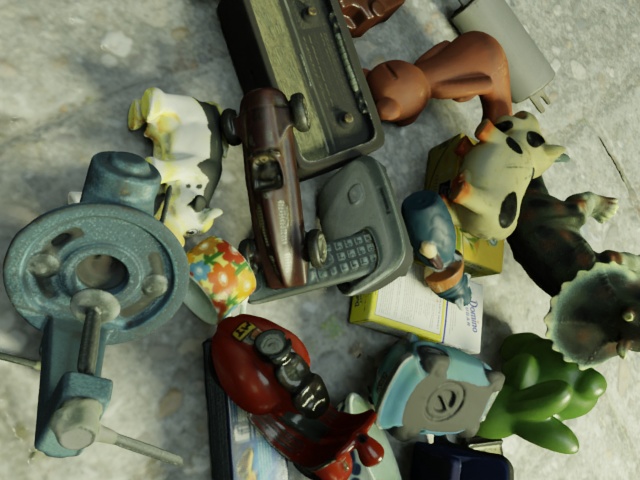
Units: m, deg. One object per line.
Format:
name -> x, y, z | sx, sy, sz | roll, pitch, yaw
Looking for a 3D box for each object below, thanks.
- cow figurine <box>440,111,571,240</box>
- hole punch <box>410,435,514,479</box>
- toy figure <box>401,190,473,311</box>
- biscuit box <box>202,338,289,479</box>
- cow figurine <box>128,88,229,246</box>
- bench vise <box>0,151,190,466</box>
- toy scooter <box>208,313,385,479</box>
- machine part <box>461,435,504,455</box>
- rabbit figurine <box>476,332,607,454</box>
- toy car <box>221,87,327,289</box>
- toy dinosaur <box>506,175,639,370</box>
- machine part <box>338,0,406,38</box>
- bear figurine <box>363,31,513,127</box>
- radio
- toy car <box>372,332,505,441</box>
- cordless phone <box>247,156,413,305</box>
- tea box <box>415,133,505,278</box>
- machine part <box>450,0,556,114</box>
cow figurine -> 0.227, -0.084, 0.659 | 0.127, 0.085, 0.195 | 34, 62, -11
hole punch -> 0.137, 0.283, 0.587 | 0.092, 0.116, 0.142 | 11, 76, -35
toy figure -> 0.137, 0.016, 0.616 | 0.064, 0.058, 0.154 | -40, 122, -24
biscuit box -> -0.070, 0.194, 0.518 | 0.059, 0.063, 0.202 | 0, 80, -31
cow figurine -> -0.134, -0.062, 0.536 | 0.098, 0.068, 0.167 | -1, 81, -36
bench vise -> -0.170, 0.060, 0.382 | 0.128, 0.241, 0.223 | 27, 109, -30
toy scooter -> -0.014, 0.137, 0.447 | 0.075, 0.135, 0.183 | -40, 100, -30
machine part -> 0.208, 0.314, 0.671 | 0.084, 0.039, 0.139 | 6, 75, -38
rabbit figurine -> 0.257, 0.206, 0.671 | 0.170, 0.159, 0.121 | -17, 99, -17
toy car -> -0.047, -0.052, 0.536 | 0.089, 0.053, 0.202 | -6, 88, 12
toy dinosaur -> 0.315, 0.008, 0.704 | 0.192, 0.131, 0.405 | 2, 43, -32
machine part -> 0.038, -0.358, 0.703 | 0.179, 0.056, 0.179 | 8, 74, -29
bear figurine -> 0.148, -0.191, 0.711 | 0.196, 0.120, 0.131 | -28, 139, -7
radio -> -0.020, -0.188, 0.622 | 0.131, 0.073, 0.229 | -18, 90, -31
toy car -> 0.123, 0.157, 0.612 | 0.161, 0.103, 0.109 | 12, 107, -27
cordless phone -> -0.001, -0.003, 0.591 | 0.184, 0.088, 0.146 | -14, 63, 0
tea box -> 0.193, -0.043, 0.719 | 0.098, 0.068, 0.169 | 18, 70, -25
machine part -> 0.278, -0.296, 0.817 | 0.243, 0.079, 0.079 | 48, 61, -12
